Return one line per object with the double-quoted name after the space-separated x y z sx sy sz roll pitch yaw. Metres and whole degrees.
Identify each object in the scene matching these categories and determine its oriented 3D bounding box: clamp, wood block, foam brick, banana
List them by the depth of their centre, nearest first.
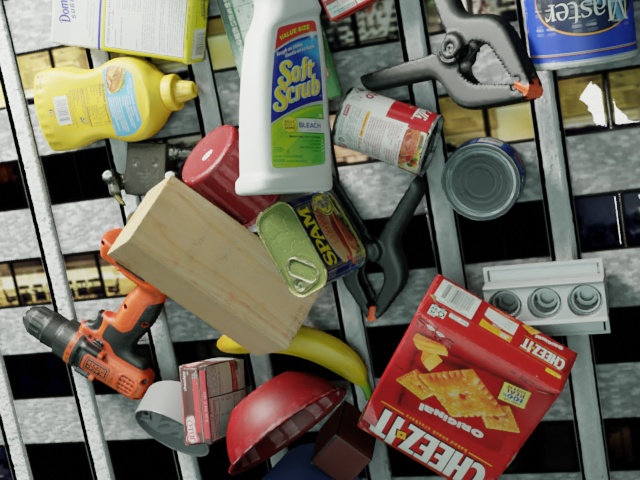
0.138 -0.200 1.059 0.210 0.036 0.165 30 112 39 "clamp"
-0.113 0.031 1.162 0.206 0.090 0.091 36 157 -15 "wood block"
0.068 0.003 1.172 0.120 0.039 0.171 -4 103 32 "clamp"
0.028 0.234 1.223 0.051 0.078 0.053 36 113 -6 "foam brick"
-0.026 0.129 1.239 0.198 0.037 0.070 18 110 13 "banana"

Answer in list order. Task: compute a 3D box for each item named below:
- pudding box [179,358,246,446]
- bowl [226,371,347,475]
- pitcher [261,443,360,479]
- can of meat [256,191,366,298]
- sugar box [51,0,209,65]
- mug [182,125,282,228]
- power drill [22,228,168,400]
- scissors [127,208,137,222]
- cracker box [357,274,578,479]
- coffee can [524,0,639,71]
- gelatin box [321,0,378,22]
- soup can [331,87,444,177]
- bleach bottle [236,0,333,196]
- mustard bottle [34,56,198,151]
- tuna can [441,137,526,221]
-0.122 0.184 1.235 0.039 0.113 0.090 -5 88 20 "pudding box"
-0.050 0.197 1.208 0.162 0.161 0.055 -44 72 23 "bowl"
-0.046 0.318 1.184 0.145 0.242 0.149 -35 91 23 "pitcher"
-0.007 0.001 1.144 0.058 0.083 0.102 -33 83 37 "can of meat"
-0.214 -0.256 1.196 0.176 0.048 0.093 13 107 19 "sugar box"
-0.101 -0.072 1.174 0.081 0.117 0.093 41 75 -29 "mug"
-0.259 0.082 1.295 0.184 0.057 0.188 30 114 5 "power drill"
-0.132 -0.019 1.247 0.202 0.016 0.096 12 108 15 "scissors"
0.149 0.161 1.131 0.164 0.072 0.214 30 134 9 "cracker box"
0.244 -0.238 1.015 0.103 0.102 0.140 -5 103 19 "coffee can"
0.027 -0.283 1.116 0.073 0.030 0.089 -24 95 21 "gelatin box"
0.071 -0.115 1.125 0.102 0.068 0.068 20 110 13 "soup can"
-0.042 -0.174 1.105 0.068 0.102 0.251 -1 92 58 "bleach bottle"
-0.229 -0.159 1.219 0.192 0.058 0.096 -5 102 20 "mustard bottle"
0.172 -0.064 1.123 0.086 0.033 0.086 5 106 17 "tuna can"
